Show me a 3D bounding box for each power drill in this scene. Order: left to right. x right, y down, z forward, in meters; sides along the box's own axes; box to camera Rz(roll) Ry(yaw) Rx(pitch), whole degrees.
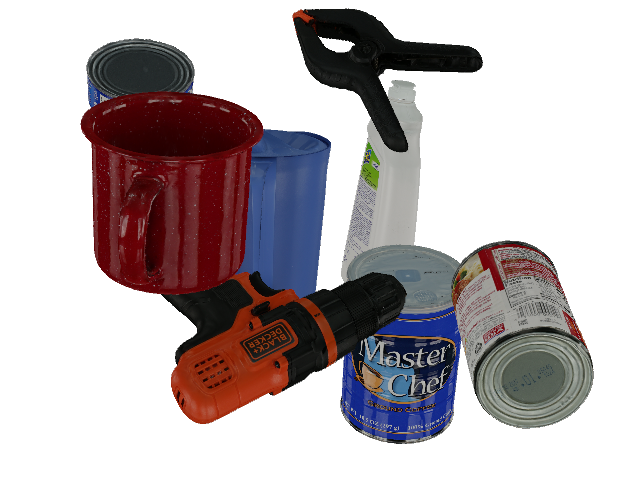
[{"bbox_3d":[-0.054,0.021,0.769,0.184,0.188,0.057,-25,-28,-26],"label":"power drill"}]

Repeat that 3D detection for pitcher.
[{"bbox_3d":[-0.062,0.014,1.067,0.148,0.243,0.145,-14,24,-42],"label":"pitcher"}]

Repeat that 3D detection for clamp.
[{"bbox_3d":[0.053,-0.160,0.933,0.120,0.172,0.039,-37,-25,-20],"label":"clamp"}]

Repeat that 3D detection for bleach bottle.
[{"bbox_3d":[0.080,-0.058,1.237,0.068,0.251,0.103,-1,22,-22],"label":"bleach bottle"}]

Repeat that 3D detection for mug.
[{"bbox_3d":[-0.080,-0.019,0.554,0.093,0.081,0.117,7,28,3],"label":"mug"}]

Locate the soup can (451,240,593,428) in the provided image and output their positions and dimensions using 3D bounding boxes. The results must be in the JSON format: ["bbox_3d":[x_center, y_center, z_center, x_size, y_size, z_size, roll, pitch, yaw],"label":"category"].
[{"bbox_3d":[0.117,0.053,0.627,0.068,0.068,0.102,0,28,-1],"label":"soup can"}]

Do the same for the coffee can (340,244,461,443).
[{"bbox_3d":[0.071,0.089,0.924,0.103,0.140,0.103,1,29,-1],"label":"coffee can"}]

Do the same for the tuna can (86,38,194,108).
[{"bbox_3d":[-0.146,-0.126,0.866,0.086,0.034,0.086,5,44,-5],"label":"tuna can"}]
